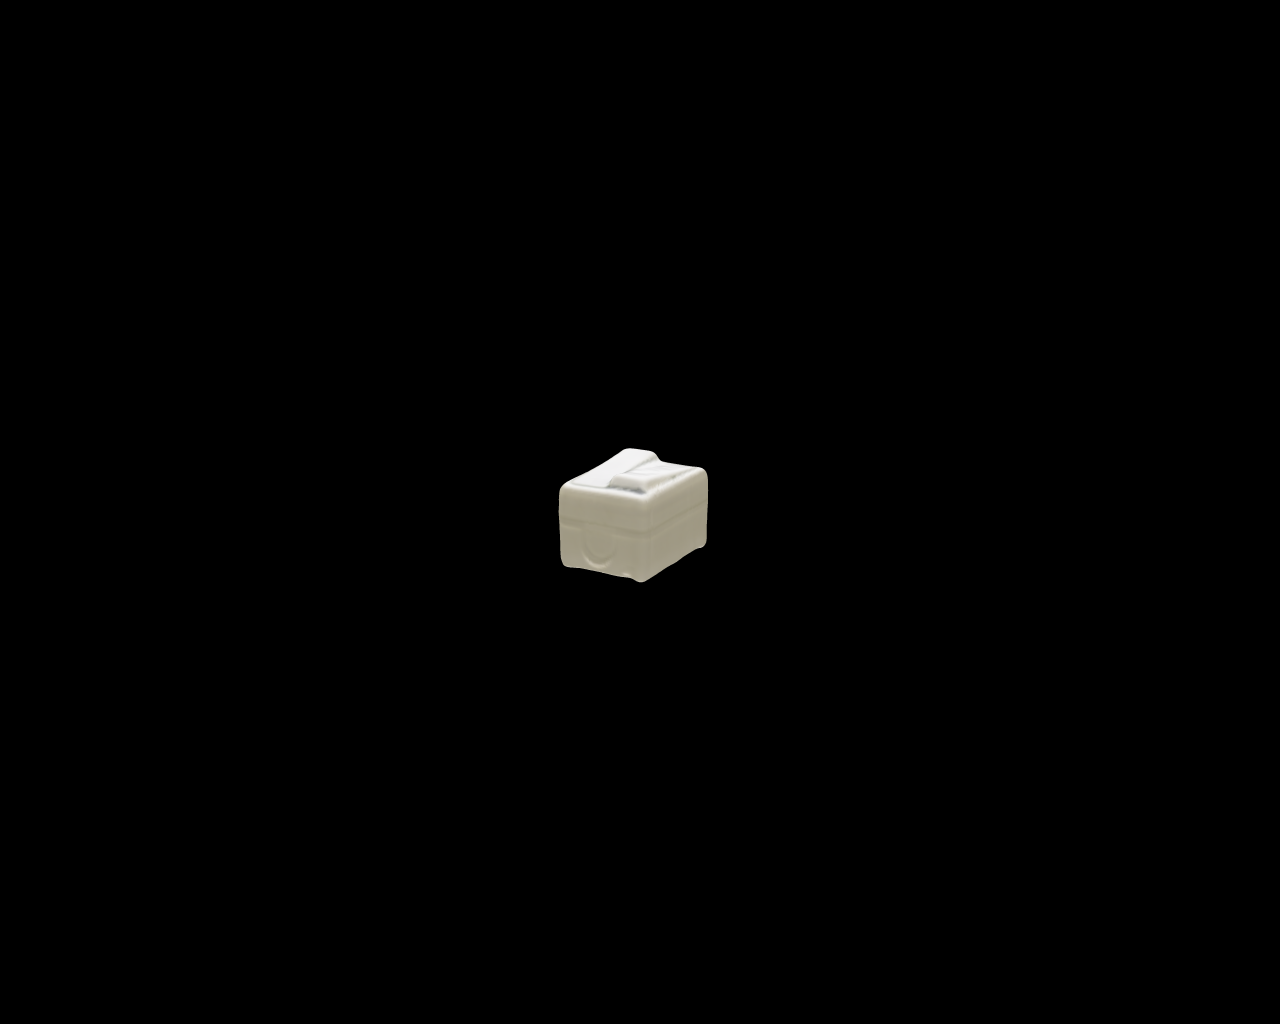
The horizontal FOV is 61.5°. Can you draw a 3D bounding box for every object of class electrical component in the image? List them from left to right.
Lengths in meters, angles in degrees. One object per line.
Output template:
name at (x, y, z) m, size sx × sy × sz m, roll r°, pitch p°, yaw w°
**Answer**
electrical component at (0.001, -0.003, 0.650) m, size 0.062 × 0.061 × 0.096 m, roll 11°, pitch 21°, yaw 30°
